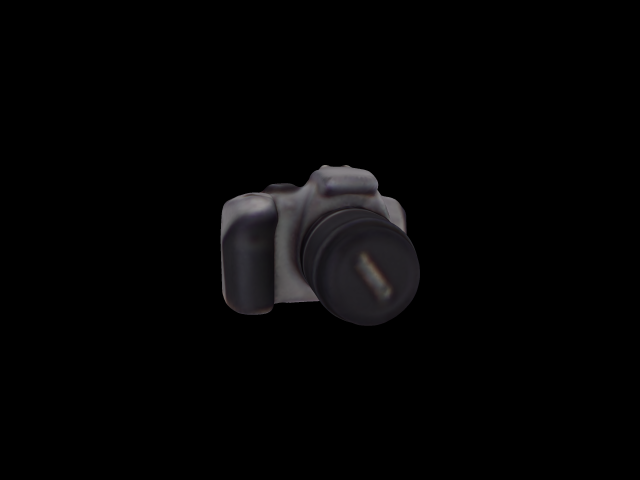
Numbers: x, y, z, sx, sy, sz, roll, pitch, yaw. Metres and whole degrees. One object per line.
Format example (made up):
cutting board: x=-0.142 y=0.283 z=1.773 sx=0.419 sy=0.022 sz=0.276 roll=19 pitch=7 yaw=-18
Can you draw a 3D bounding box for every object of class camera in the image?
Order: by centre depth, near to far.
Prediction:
camera: x=0.004 y=0.001 z=0.400 sx=0.143 sy=0.101 sz=0.136 roll=-2 pitch=12 yaw=-11
